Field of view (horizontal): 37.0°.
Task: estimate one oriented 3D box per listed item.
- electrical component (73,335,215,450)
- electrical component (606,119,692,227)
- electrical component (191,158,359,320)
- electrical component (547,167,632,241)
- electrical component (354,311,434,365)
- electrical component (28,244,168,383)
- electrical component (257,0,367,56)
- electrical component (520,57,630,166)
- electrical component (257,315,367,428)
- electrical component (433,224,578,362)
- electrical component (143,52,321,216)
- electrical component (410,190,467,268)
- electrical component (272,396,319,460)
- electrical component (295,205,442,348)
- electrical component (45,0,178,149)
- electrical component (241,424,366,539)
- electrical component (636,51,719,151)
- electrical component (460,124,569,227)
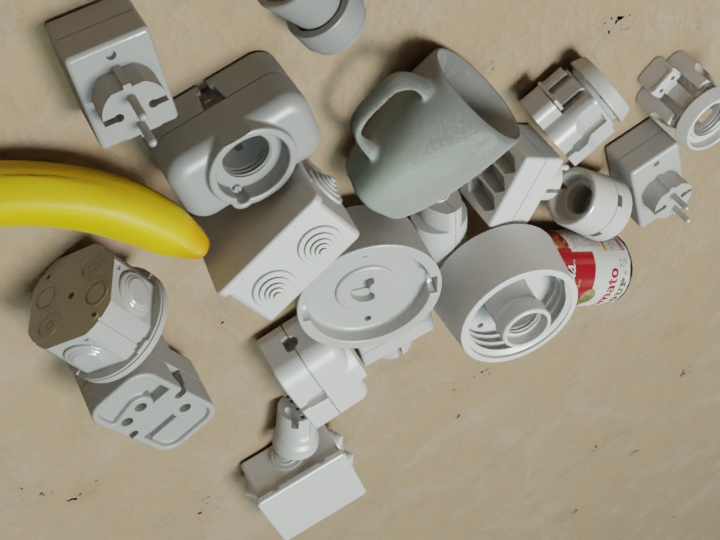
[{"bbox_3d":[-0.156,0.082,0.769,0.054,0.059,0.095,-40,143,7],"label":"electrical component"},{"bbox_3d":[0.252,-0.069,0.904,0.047,0.075,0.083,-33,143,-2],"label":"electrical component"},{"bbox_3d":[-0.056,-0.028,0.695,0.100,0.099,0.048,-44,130,12],"label":"electrical component"},{"bbox_3d":[0.188,-0.056,0.889,0.047,0.055,0.055,14,122,-41],"label":"electrical component"},{"bbox_3d":[0.022,0.047,0.879,0.066,0.047,0.076,-28,143,-9],"label":"electrical component"},{"bbox_3d":[-0.167,0.027,0.685,0.080,0.080,0.051,-40,138,7],"label":"electrical component"},{"bbox_3d":[-0.027,-0.155,0.618,0.045,0.045,0.055,-42,143,10],"label":"electrical component"},{"bbox_3d":[0.160,-0.119,0.793,0.057,0.058,0.078,-41,143,12],"label":"electrical component"},{"bbox_3d":[-0.034,0.077,0.863,0.059,0.053,0.095,-33,143,-3],"label":"electrical component"},{"bbox_3d":[0.116,0.025,0.829,0.108,0.060,0.108,-15,137,-14],"label":"electrical component"},{"bbox_3d":[-0.076,-0.079,0.653,0.095,0.059,0.053,-32,143,-4],"label":"electrical component"},{"bbox_3d":[0.060,-0.037,0.818,0.043,0.043,0.081,-24,142,-14],"label":"electrical component"},{"bbox_3d":[-0.055,0.133,0.924,0.040,0.040,0.046,-15,133,-24],"label":"electrical component"},{"bbox_3d":[0.000,0.000,0.793,0.108,0.060,0.108,-11,138,-10],"label":"electrical component"},{"bbox_3d":[-0.127,-0.096,0.580,0.047,0.076,0.065,-26,143,-12],"label":"electrical component"},{"bbox_3d":[-0.052,0.189,0.978,0.100,0.048,0.099,-30,143,-6],"label":"electrical component"},{"bbox_3d":[0.264,-0.133,0.858,0.078,0.057,0.058,18,119,-47],"label":"electrical component"},{"bbox_3d":[0.129,-0.072,0.829,0.077,0.047,0.065,-2,133,-36],"label":"electrical component"}]
